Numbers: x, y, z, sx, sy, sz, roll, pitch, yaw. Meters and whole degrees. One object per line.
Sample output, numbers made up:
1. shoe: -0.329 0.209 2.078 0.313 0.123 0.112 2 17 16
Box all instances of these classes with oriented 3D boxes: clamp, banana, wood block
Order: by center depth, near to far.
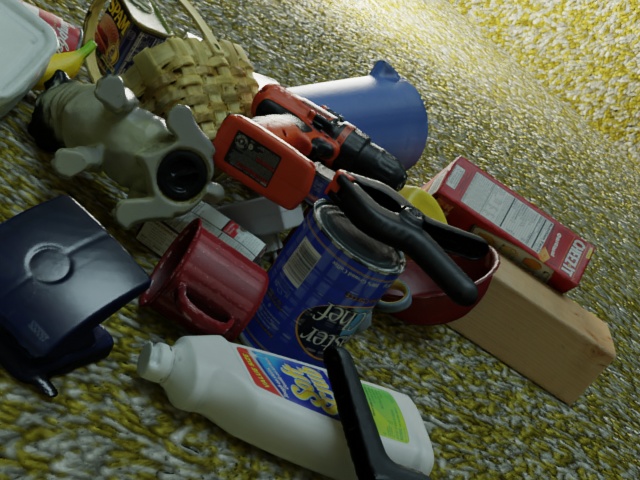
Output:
1. clamp: 0.042 0.193 0.831 0.210 0.036 0.164 37 60 -12
2. clamp: 0.087 -0.011 0.991 0.171 0.039 0.120 39 21 6
3. banana: -0.332 -0.194 1.093 0.197 0.037 0.069 13 68 -19
4. wood block: 0.249 0.098 1.312 0.206 0.091 0.090 33 23 -7

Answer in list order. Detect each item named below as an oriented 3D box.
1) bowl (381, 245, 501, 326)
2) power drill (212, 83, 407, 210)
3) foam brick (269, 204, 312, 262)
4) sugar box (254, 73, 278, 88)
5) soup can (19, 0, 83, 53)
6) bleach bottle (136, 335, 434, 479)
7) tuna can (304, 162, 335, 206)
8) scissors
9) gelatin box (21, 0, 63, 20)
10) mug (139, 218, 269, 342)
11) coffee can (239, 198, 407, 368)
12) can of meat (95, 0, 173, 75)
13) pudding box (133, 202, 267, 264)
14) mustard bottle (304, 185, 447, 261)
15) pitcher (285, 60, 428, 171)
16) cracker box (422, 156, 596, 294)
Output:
1. bowl: 0.126 0.053 1.211 0.162 0.055 0.162 -9 21 3
2. power drill: -0.013 -0.086 1.062 0.184 0.057 0.187 31 22 10
3. foam brick: -0.008 0.001 1.153 0.053 0.078 0.051 37 21 1
4. sugar box: -0.061 -0.164 1.438 0.093 0.048 0.176 11 35 -45
5. soup can: -0.317 -0.220 1.153 0.102 0.069 0.068 23 26 -28
6. bleach bottle: -0.031 0.139 0.877 0.250 0.068 0.102 22 27 -25
7. tuna can: 0.012 -0.059 1.147 0.086 0.034 0.086 24 21 -10
8. scissors: 0.045 0.036 1.177 0.096 0.016 0.202 -12 32 2
9. gelatin box: -0.335 -0.244 1.225 0.089 0.030 0.073 20 28 -33
10. mug: -0.098 0.045 0.923 0.081 0.093 0.117 35 14 -16
11. coffee can: -0.001 0.047 0.991 0.102 0.140 0.103 30 23 -15
12. can of meat: -0.234 -0.248 1.304 0.057 0.084 0.102 16 30 -40
13. pudding box: -0.116 0.003 1.049 0.113 0.039 0.090 33 25 0
14. mustard bottle: 0.053 -0.024 1.227 0.192 0.058 0.096 8 -37 45
15. pitcher: 0.009 -0.122 1.311 0.242 0.145 0.149 -12 67 -43
16. cracker box: 0.223 -0.005 1.385 0.213 0.164 0.072 33 68 -5
